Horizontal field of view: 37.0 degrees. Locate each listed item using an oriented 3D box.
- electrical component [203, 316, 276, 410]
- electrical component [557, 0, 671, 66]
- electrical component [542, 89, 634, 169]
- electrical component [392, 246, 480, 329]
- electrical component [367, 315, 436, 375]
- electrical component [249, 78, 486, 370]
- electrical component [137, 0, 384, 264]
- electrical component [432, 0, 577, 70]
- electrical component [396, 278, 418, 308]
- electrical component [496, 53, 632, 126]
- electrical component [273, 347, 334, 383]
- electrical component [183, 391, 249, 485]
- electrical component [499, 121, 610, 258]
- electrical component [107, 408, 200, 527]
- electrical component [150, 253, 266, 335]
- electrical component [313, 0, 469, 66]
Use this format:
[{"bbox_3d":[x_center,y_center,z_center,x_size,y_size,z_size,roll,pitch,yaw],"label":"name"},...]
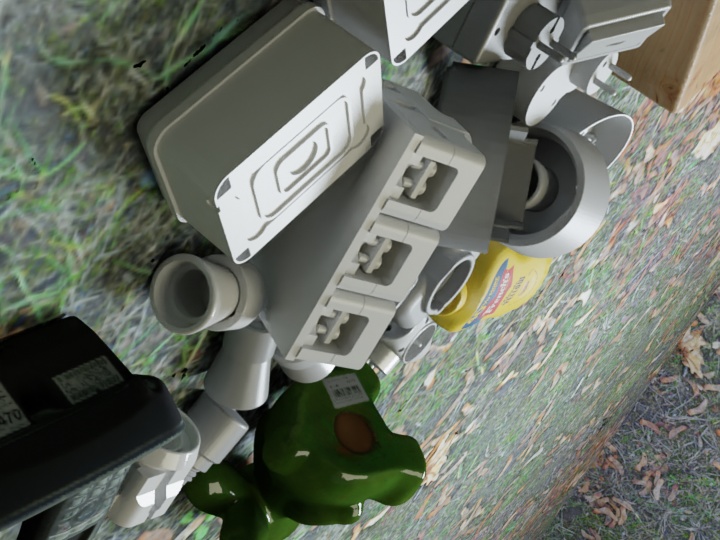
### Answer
[{"bbox_3d":[-0.074,0.053,0.703,0.044,0.044,0.065,-24,141,-50],"label":"electrical component"},{"bbox_3d":[0.165,-0.176,0.731,0.062,0.061,0.096,-14,173,-3],"label":"electrical component"},{"bbox_3d":[0.177,-0.105,0.918,0.099,0.064,0.099,-42,157,-22],"label":"electrical component"},{"bbox_3d":[0.048,-0.005,0.826,0.095,0.059,0.053,-48,159,-9],"label":"electrical component"},{"bbox_3d":[0.022,0.062,0.903,0.079,0.044,0.077,-48,159,-7],"label":"electrical component"},{"bbox_3d":[-0.001,-0.028,0.626,0.062,0.089,0.150,14,116,-37],"label":"electrical component"},{"bbox_3d":[-0.047,-0.070,0.534,0.113,0.057,0.078,-44,158,-18],"label":"electrical component"},{"bbox_3d":[0.102,-0.151,0.676,0.083,0.076,0.047,-21,144,-52],"label":"electrical component"},{"bbox_3d":[0.000,0.000,0.738,0.053,0.059,0.095,-46,158,-13],"label":"electrical component"},{"bbox_3d":[0.167,-0.156,0.802,0.138,0.074,0.052,-43,157,-20],"label":"electrical component"},{"bbox_3d":[-0.042,0.051,0.757,0.045,0.045,0.055,-47,158,-10],"label":"electrical component"},{"bbox_3d":[-0.111,0.119,0.733,0.078,0.040,0.040,-50,159,-4],"label":"electrical component"},{"bbox_3d":[0.135,-0.065,0.845,0.108,0.108,0.060,-57,152,14],"label":"electrical component"},{"bbox_3d":[-0.134,0.115,0.659,0.057,0.058,0.078,-56,159,19],"label":"electrical component"},{"bbox_3d":[-0.085,0.013,0.609,0.045,0.045,0.055,-57,158,15],"label":"electrical component"},{"bbox_3d":[0.015,-0.164,0.508,0.078,0.057,0.113,-46,158,-15],"label":"electrical component"}]
